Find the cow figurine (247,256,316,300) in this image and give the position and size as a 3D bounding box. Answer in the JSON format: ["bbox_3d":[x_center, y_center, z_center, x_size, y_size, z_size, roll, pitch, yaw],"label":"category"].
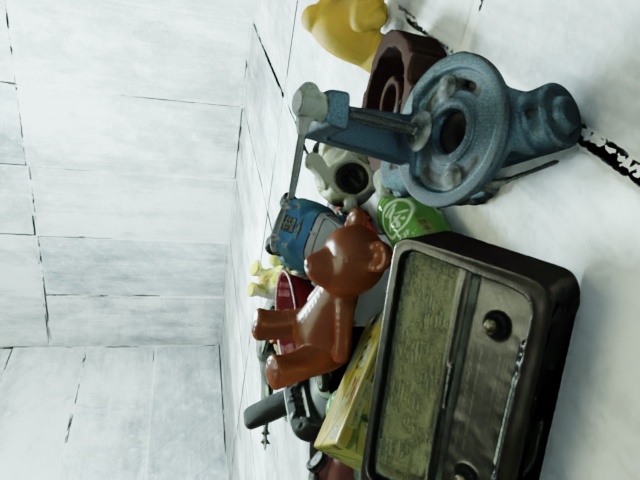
[{"bbox_3d":[-0.045,0.061,0.918,0.167,0.098,0.068,-23,56,46],"label":"cow figurine"}]

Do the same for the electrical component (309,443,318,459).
[{"bbox_3d":[0.007,0.375,0.984,0.078,0.045,0.102,36,-124,-73],"label":"electrical component"}]

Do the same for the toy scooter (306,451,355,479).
[{"bbox_3d":[0.013,0.379,0.776,0.075,0.135,0.183,172,101,-77],"label":"toy scooter"}]

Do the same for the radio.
[{"bbox_3d":[0.117,0.117,0.437,0.131,0.073,0.229,17,108,38],"label":"radio"}]

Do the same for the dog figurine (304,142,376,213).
[{"bbox_3d":[0.034,-0.100,0.857,0.190,0.121,0.172,107,174,-73],"label":"dog figurine"}]

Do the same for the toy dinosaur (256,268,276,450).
[{"bbox_3d":[-0.099,0.216,1.217,0.198,0.105,0.471,177,97,-84],"label":"toy dinosaur"}]

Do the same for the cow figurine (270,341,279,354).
[{"bbox_3d":[-0.024,0.184,0.998,0.195,0.127,0.085,-34,29,52],"label":"cow figurine"}]

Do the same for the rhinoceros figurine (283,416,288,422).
[{"bbox_3d":[-0.030,0.324,1.084,0.190,0.073,0.112,129,133,-65],"label":"rhinoceros figurine"}]

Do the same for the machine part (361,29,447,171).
[{"bbox_3d":[0.102,-0.171,0.673,0.179,0.056,0.179,-176,90,-75],"label":"machine part"}]

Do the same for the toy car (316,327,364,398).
[{"bbox_3d":[0.041,0.166,0.814,0.056,0.073,0.201,-108,24,-54],"label":"toy car"}]

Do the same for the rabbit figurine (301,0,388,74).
[{"bbox_3d":[0.059,-0.341,0.729,0.173,0.162,0.122,-35,39,50],"label":"rabbit figurine"}]

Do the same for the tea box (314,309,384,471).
[{"bbox_3d":[0.065,0.166,0.606,0.169,0.068,0.098,-64,3,-25],"label":"tea box"}]

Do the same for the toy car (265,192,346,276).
[{"bbox_3d":[-0.002,-0.002,0.753,0.109,0.103,0.161,-70,-22,-8],"label":"toy car"}]

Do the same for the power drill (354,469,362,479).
[{"bbox_3d":[0.100,0.313,0.566,0.207,0.086,0.232,138,134,-75],"label":"power drill"}]

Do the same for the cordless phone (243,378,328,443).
[{"bbox_3d":[-0.051,0.300,0.927,0.088,0.184,0.147,58,-173,-35],"label":"cordless phone"}]

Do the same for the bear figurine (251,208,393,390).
[{"bbox_3d":[0.002,0.065,0.624,0.120,0.132,0.195,-118,33,-47],"label":"bear figurine"}]

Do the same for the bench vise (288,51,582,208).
[{"bbox_3d":[0.074,-0.085,0.450,0.224,0.240,0.128,7,92,59],"label":"bench vise"}]
